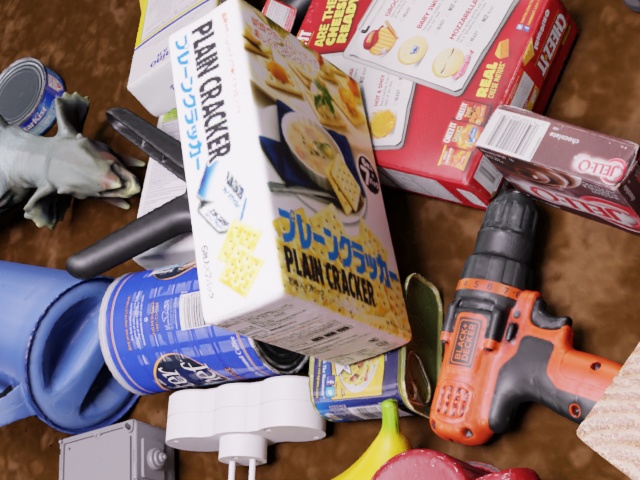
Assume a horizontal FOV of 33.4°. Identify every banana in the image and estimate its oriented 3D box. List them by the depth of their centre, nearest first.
[{"bbox_3d":[-0.004,0.183,0.770,0.198,0.037,0.069,-34,82,24],"label":"banana"}]

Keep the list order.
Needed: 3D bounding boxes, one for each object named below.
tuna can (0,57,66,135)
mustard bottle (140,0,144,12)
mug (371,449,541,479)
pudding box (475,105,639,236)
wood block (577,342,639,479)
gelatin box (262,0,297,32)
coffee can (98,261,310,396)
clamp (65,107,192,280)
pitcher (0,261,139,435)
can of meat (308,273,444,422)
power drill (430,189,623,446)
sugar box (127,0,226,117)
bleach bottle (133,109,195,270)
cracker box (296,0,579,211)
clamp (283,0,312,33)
[{"bbox_3d":[-0.312,-0.148,1.134,0.086,0.033,0.086,-14,62,28],"label":"tuna can"},{"bbox_3d":[-0.144,-0.307,1.077,0.096,0.058,0.191,-28,57,25],"label":"mustard bottle"},{"bbox_3d":[0.089,0.178,0.691,0.117,0.081,0.093,-29,56,20],"label":"mug"},{"bbox_3d":[0.175,-0.046,0.729,0.114,0.090,0.039,26,83,39],"label":"pudding box"},{"bbox_3d":[0.224,0.110,0.551,0.090,0.205,0.091,35,91,39],"label":"wood block"},{"bbox_3d":[-0.051,-0.151,0.912,0.073,0.030,0.089,125,164,-53],"label":"gelatin box"},{"bbox_3d":[-0.089,0.065,0.847,0.141,0.102,0.103,-12,63,29],"label":"coffee can"},{"bbox_3d":[-0.097,-0.048,0.866,0.210,0.036,0.164,-5,59,6],"label":"clamp"},{"bbox_3d":[-0.279,0.085,0.943,0.243,0.149,0.145,9,81,39],"label":"pitcher"},{"bbox_3d":[0.040,0.082,0.783,0.084,0.057,0.102,-11,64,31],"label":"can of meat"},{"bbox_3d":[0.172,0.059,0.707,0.188,0.057,0.184,7,77,38],"label":"power drill"},{"bbox_3d":[-0.113,-0.187,0.934,0.093,0.048,0.176,-29,37,20],"label":"sugar box"},{"bbox_3d":[-0.099,-0.093,0.951,0.103,0.068,0.251,-6,64,27],"label":"bleach bottle"},{"bbox_3d":[0.072,-0.124,0.845,0.214,0.072,0.164,17,79,38],"label":"cracker box"},{"bbox_3d":[-0.004,-0.251,0.972,0.172,0.039,0.120,-28,63,18],"label":"clamp"}]
